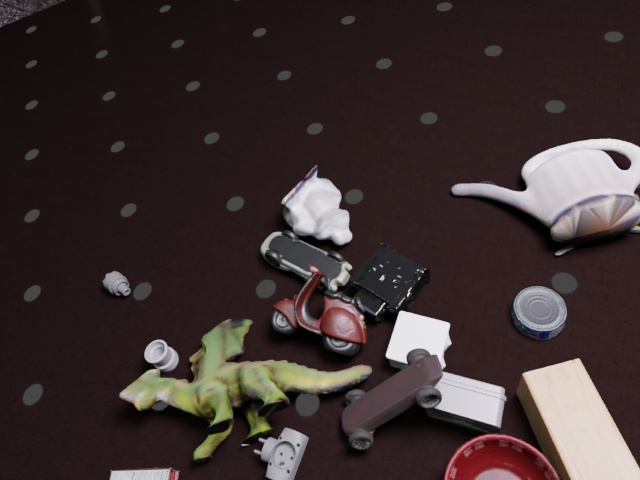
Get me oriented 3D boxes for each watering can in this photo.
[{"bbox_3d":[0.437,-0.084,0.969,0.346,0.102,0.230,-18,43,15],"label":"watering can"}]

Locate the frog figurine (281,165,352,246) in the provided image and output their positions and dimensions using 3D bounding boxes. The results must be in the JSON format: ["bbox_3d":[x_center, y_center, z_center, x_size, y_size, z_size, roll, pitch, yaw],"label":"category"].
[{"bbox_3d":[0.003,-0.054,1.077,0.159,0.120,0.140,44,50,-4],"label":"frog figurine"}]

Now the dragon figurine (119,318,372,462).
[{"bbox_3d":[-0.139,0.225,0.905,0.412,0.119,0.248,-19,44,-12],"label":"dragon figurine"}]
